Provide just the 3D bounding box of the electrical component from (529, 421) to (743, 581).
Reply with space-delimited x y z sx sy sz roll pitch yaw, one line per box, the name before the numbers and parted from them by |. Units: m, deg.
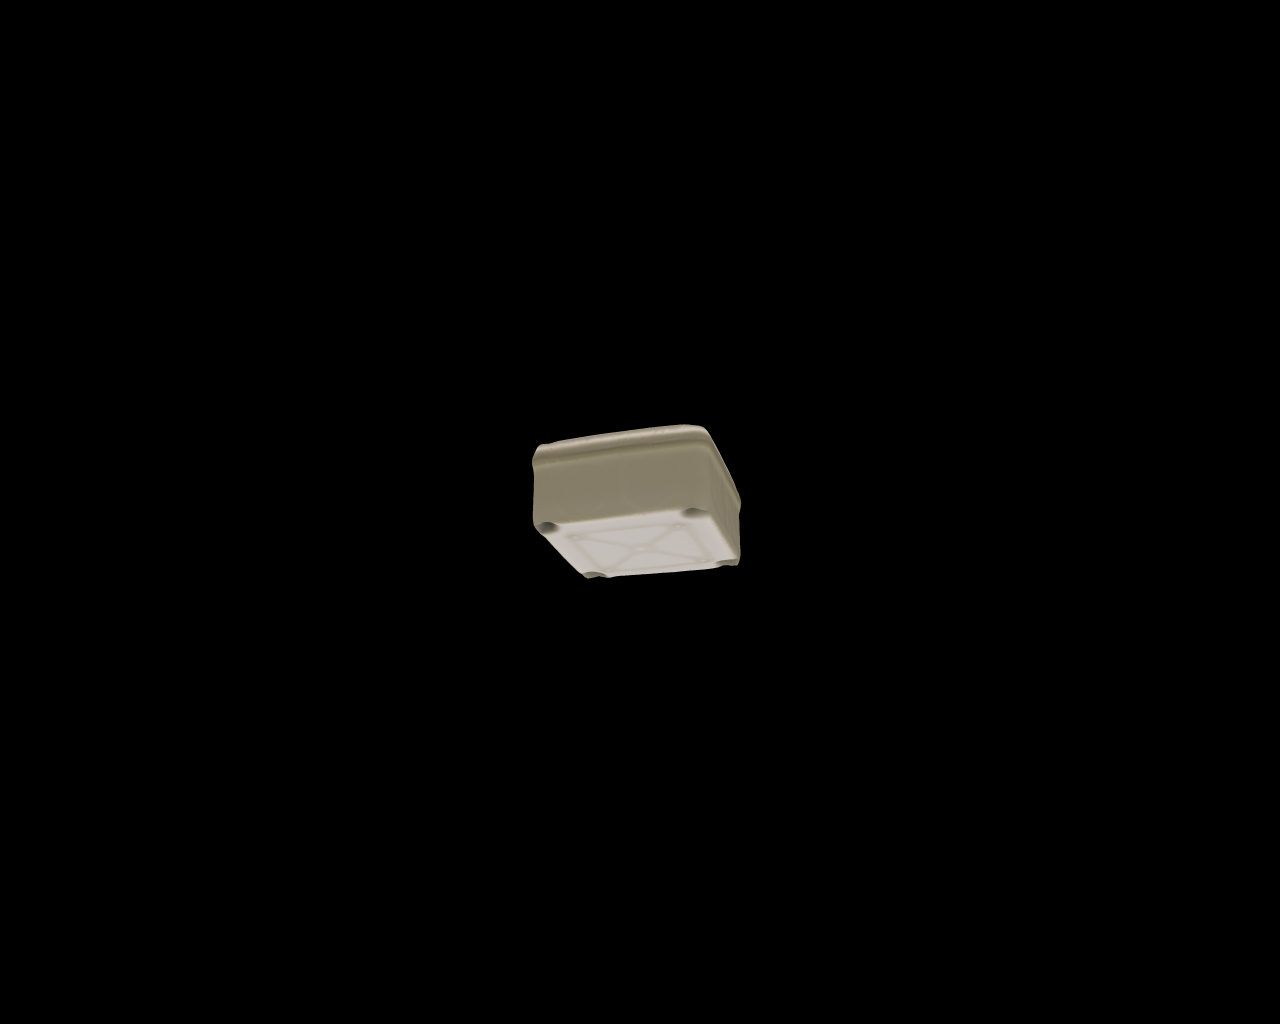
electrical component | 0.001 -0.003 0.650 0.109 0.056 0.108 -6 -23 14
